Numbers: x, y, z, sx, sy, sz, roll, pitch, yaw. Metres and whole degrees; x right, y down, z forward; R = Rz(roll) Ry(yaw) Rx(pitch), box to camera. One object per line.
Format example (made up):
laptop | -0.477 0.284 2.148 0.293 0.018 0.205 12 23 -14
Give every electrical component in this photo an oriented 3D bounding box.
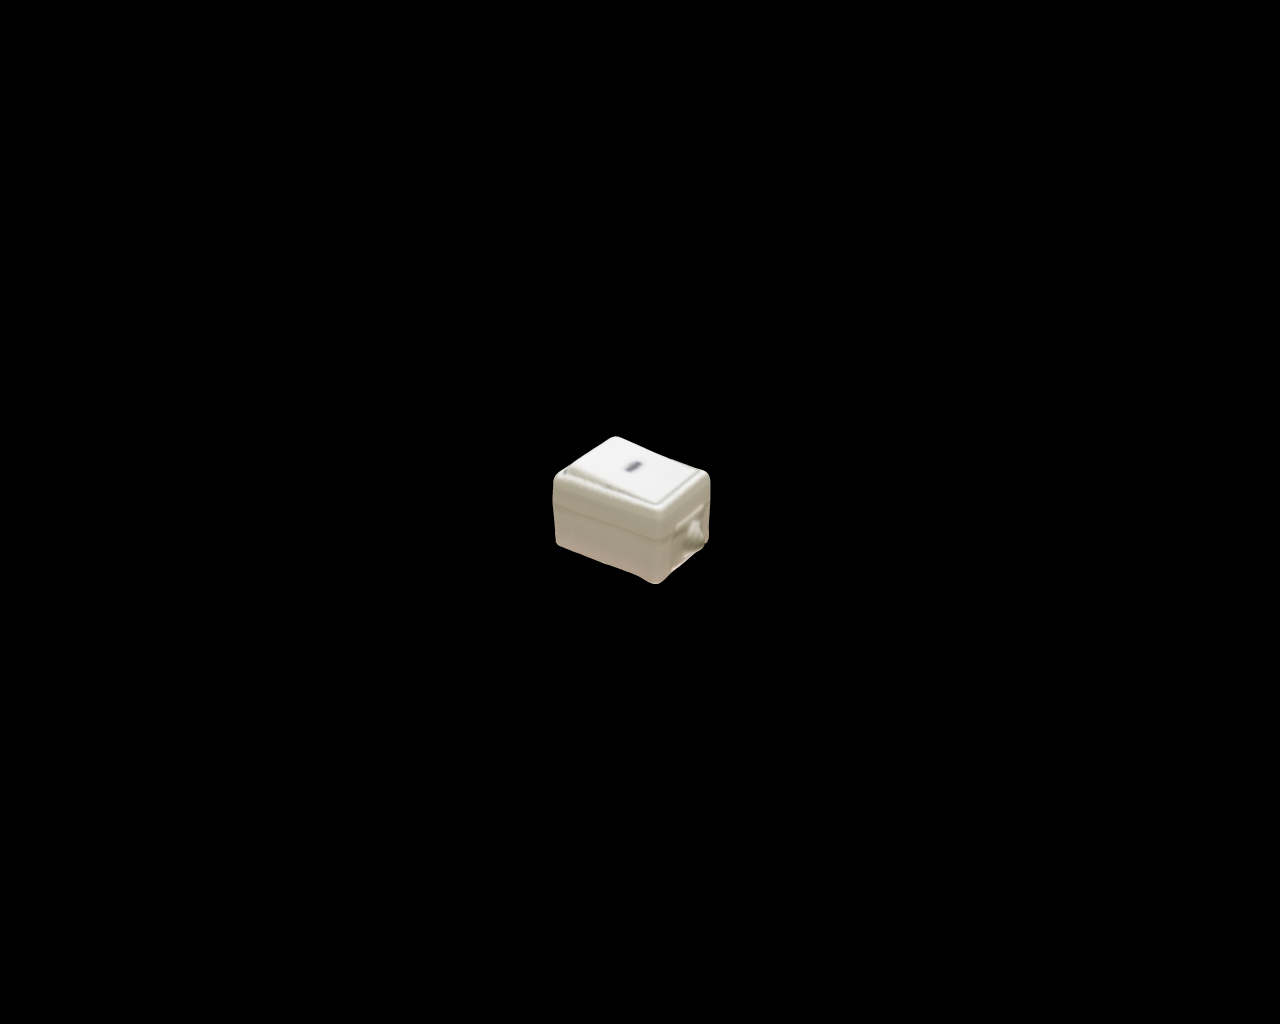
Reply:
electrical component | 0.001 -0.003 0.650 0.096 0.061 0.062 20 36 29
